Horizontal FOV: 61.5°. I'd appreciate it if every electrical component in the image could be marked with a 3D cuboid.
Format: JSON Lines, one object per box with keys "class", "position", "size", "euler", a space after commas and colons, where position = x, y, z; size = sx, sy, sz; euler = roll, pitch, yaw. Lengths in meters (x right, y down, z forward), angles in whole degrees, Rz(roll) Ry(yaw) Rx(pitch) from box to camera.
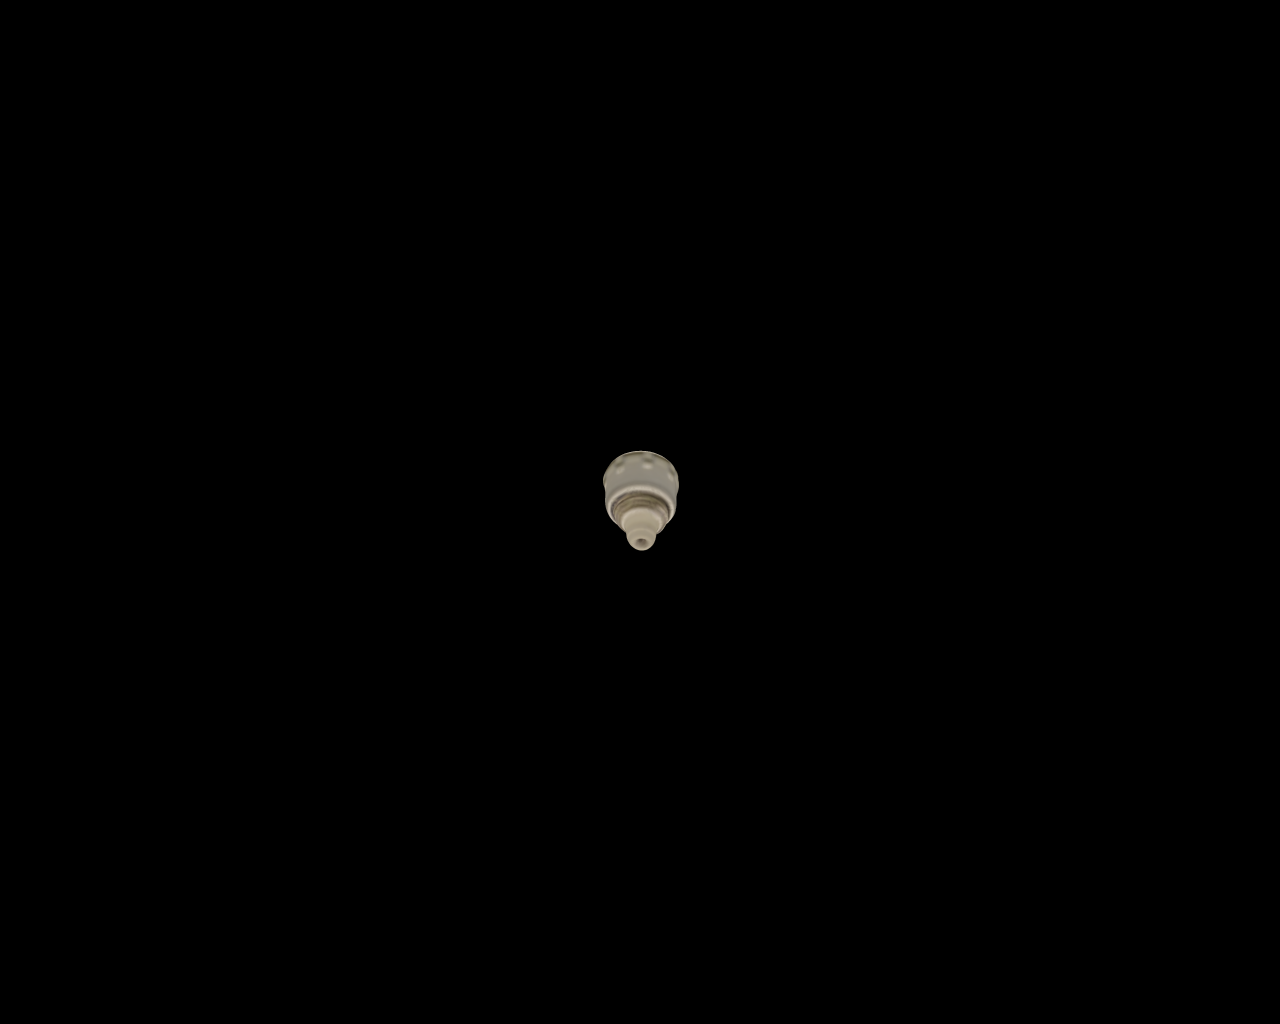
{"class": "electrical component", "position": [0.001, -0.003, 0.650], "size": [0.048, 0.062, 0.048], "euler": [0, -45, 0]}
